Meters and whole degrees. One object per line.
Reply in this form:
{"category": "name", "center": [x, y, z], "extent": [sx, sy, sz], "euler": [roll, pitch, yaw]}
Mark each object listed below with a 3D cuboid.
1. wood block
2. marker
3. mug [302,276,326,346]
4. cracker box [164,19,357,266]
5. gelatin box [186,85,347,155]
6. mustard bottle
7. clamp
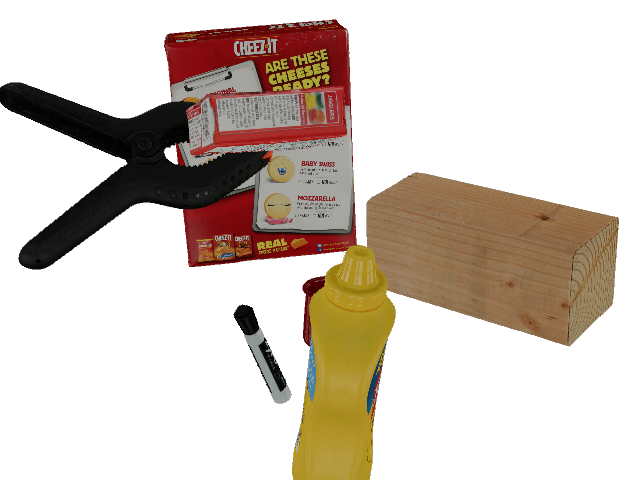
{"category": "wood block", "center": [0.151, 0.011, 0.963], "extent": [0.206, 0.090, 0.090], "euler": [16, 31, 35]}
{"category": "marker", "center": [-0.055, 0.107, 1.007], "extent": [0.020, 0.121, 0.020], "euler": [-14, 36, 10]}
{"category": "mug", "center": [0.028, 0.107, 1.476], "extent": [0.117, 0.081, 0.093], "euler": [17, 24, 30]}
{"category": "cracker box", "center": [-0.053, -0.091, 1.001], "extent": [0.164, 0.214, 0.072], "euler": [-6, 21, -6]}
{"category": "gelatin box", "center": [-0.032, -0.066, 0.593], "extent": [0.073, 0.030, 0.089], "euler": [-5, 3, -14]}
{"category": "mustard bottle", "center": [0.016, 0.088, 0.733], "extent": [0.058, 0.192, 0.096], "euler": [8, 31, 4]}
{"category": "clamp", "center": [-0.136, -0.053, 0.803], "extent": [0.209, 0.164, 0.036], "euler": [-2, -32, -12]}
